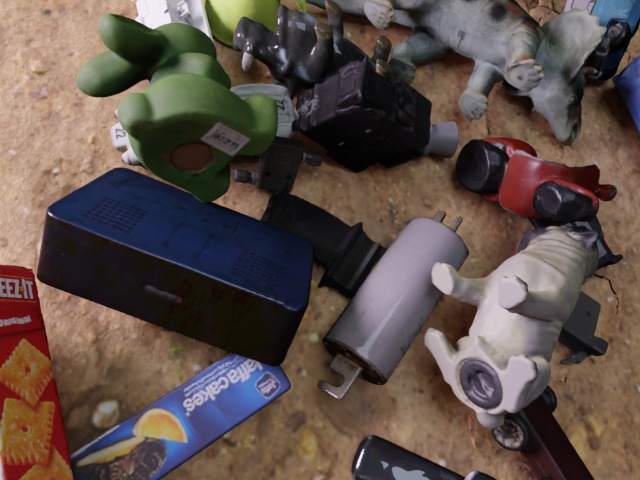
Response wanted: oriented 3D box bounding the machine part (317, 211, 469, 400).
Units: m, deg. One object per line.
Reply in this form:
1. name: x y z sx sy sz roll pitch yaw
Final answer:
1. machine part: 0.081 0.060 0.558 0.079 0.079 0.243 37 67 3

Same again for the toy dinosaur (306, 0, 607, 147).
1. toy dinosaur: 0.183 -0.268 0.679 0.405 0.131 0.192 34 56 6

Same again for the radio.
1. radio: -0.121 0.018 0.504 0.230 0.073 0.131 22 27 -4

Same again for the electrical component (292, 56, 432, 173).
1. electrical component: 0.054 -0.127 0.587 0.134 0.115 0.058 24 67 -33

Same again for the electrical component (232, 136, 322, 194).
1. electrical component: -0.046 -0.081 0.592 0.094 0.063 0.021 5 34 -21

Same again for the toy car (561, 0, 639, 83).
1. toy car: 0.386 -0.303 0.743 0.103 0.109 0.161 27 78 23

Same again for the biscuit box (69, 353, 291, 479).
1. biscuit box: -0.125 0.166 0.488 0.203 0.063 0.059 -31 81 -19

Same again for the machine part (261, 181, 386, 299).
1. machine part: -0.001 -0.002 0.586 0.139 0.039 0.084 37 75 1

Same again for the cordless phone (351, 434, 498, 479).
1. cordless phone: 0.104 0.275 0.499 0.184 0.088 0.146 23 69 9

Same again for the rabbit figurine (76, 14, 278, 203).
1. rabbit figurine: -0.140 -0.140 0.507 0.159 0.121 0.170 13 46 -36

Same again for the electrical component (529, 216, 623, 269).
1. electrical component: 0.291 -0.009 0.641 0.075 0.047 0.119 -21 78 -18

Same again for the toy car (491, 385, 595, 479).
1. toy car: 0.240 0.237 0.536 0.089 0.053 0.202 -19 75 -50

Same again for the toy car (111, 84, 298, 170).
1. toy car: -0.125 -0.126 0.593 0.202 0.056 0.073 -10 74 -15

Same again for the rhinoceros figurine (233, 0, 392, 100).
1. rhinoceros figurine: -0.005 -0.212 0.625 0.190 0.112 0.073 19 52 -17

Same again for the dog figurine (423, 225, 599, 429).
1. dog figurine: 0.213 0.079 0.536 0.190 0.121 0.172 -10 114 -36

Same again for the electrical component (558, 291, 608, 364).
1. electrical component: 0.271 0.092 0.604 0.102 0.045 0.078 29 55 -2

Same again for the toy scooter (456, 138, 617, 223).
1. toy scooter: 0.254 -0.067 0.612 0.135 0.075 0.184 -5 28 -28
